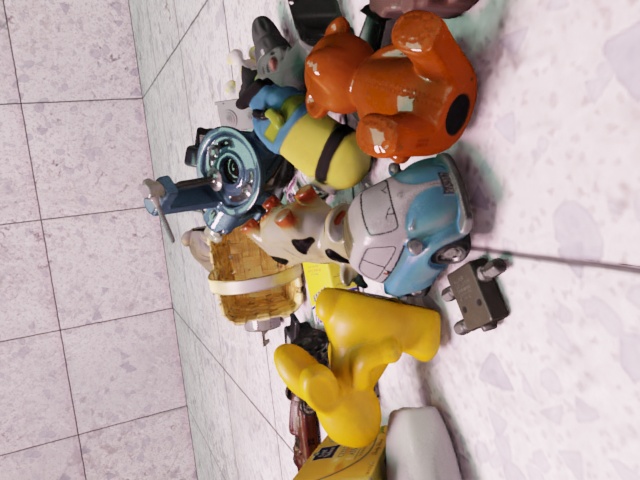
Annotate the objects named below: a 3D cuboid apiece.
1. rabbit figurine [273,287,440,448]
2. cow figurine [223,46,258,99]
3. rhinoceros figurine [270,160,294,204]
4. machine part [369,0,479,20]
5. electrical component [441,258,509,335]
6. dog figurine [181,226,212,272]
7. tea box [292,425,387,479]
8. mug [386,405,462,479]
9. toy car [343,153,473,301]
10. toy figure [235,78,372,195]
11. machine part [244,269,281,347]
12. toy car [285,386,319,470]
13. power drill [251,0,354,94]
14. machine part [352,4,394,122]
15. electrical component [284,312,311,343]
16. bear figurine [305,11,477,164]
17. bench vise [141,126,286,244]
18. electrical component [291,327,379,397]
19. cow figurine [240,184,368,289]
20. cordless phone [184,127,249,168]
[{"bbox_3d":[0.039,0.142,0.582,0.122,0.162,0.173,16,97,56],"label":"rabbit figurine"},{"bbox_3d":[-0.126,-0.252,0.963,0.098,0.068,0.167,60,150,29],"label":"cow figurine"},{"bbox_3d":[-0.084,-0.111,0.904,0.112,0.073,0.190,69,154,22],"label":"rhinoceros figurine"},{"bbox_3d":[0.088,-0.280,0.469,0.179,0.056,0.179,173,90,-67],"label":"machine part"},{"bbox_3d":[0.147,0.053,0.500,0.094,0.021,0.063,128,129,-59],"label":"electrical component"},{"bbox_3d":[-0.208,0.067,1.145,0.121,0.172,0.190,-147,59,-74],"label":"dog figurine"},{"bbox_3d":[0.038,0.282,0.638,0.169,0.098,0.068,-1,-102,-75],"label":"tea box"},{"bbox_3d":[0.110,0.241,0.600,0.109,0.081,0.107,111,156,-71],"label":"mug"},{"bbox_3d":[0.074,-0.010,0.526,0.161,0.103,0.109,115,155,-53],"label":"toy car"},{"bbox_3d":[-0.019,-0.130,0.661,0.180,0.082,0.089,45,149,6],"label":"toy figure"},{"bbox_3d":[-0.123,0.091,1.065,0.079,0.079,0.243,-172,75,-66],"label":"machine part"},{"bbox_3d":[-0.030,0.352,0.984,0.089,0.053,0.202,-163,65,-68],"label":"toy car"},{"bbox_3d":[-0.038,-0.262,0.736,0.207,0.086,0.232,-37,66,60],"label":"power drill"},{"bbox_3d":[0.052,-0.198,0.605,0.138,0.039,0.084,107,150,-49],"label":"machine part"},{"bbox_3d":[-0.030,0.175,0.919,0.075,0.048,0.119,-135,42,-53],"label":"electrical component"},{"bbox_3d":[0.041,-0.151,0.497,0.196,0.132,0.120,33,109,33],"label":"bear figurine"},{"bbox_3d":[-0.148,-0.069,0.735,0.223,0.240,0.129,-38,80,37],"label":"bench vise"},{"bbox_3d":[0.009,0.188,0.771,0.114,0.058,0.134,57,158,-10],"label":"electrical component"},{"bbox_3d":[-0.001,-0.002,0.666,0.127,0.085,0.195,46,153,-23],"label":"cow figurine"},{"bbox_3d":[-0.199,-0.130,1.067,0.184,0.146,0.089,124,141,-54],"label":"cordless phone"}]
